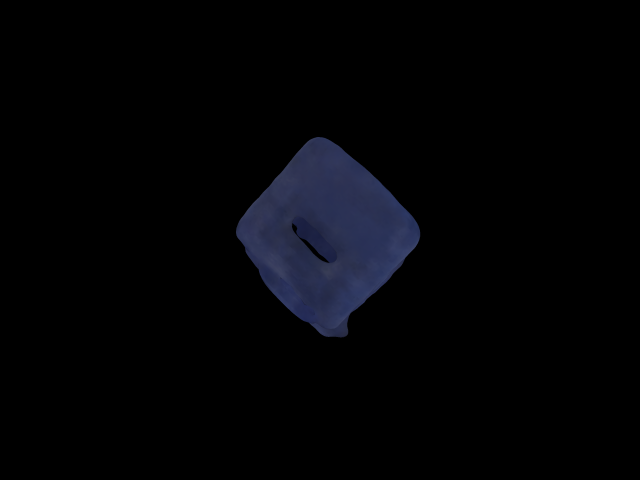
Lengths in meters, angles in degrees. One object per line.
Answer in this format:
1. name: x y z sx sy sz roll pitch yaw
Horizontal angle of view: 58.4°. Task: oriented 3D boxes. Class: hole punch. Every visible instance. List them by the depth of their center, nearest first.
1. hole punch: 0.004 0.001 0.400 0.101 0.091 0.108 -43 78 -11
